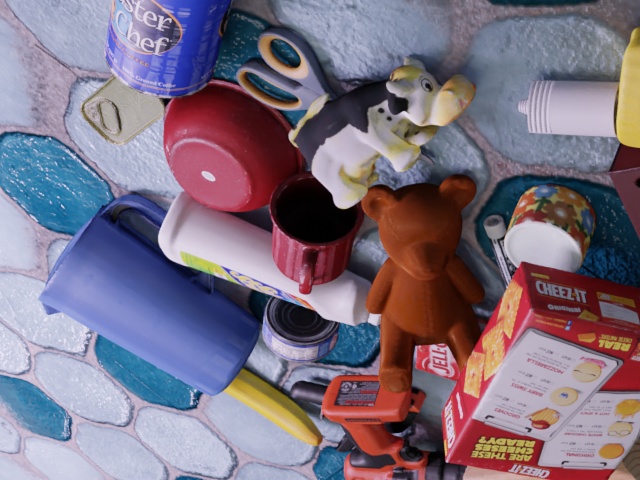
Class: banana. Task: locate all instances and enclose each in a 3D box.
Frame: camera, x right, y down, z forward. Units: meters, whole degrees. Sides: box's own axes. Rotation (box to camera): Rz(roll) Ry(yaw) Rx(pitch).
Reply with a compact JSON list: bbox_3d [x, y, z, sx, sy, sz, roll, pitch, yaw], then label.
[{"bbox_3d":[-0.083,0.200,1.356,0.197,0.069,0.037,32,105,-10],"label":"banana"}]

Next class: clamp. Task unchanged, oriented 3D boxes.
[{"bbox_3d":[0.046,0.200,1.290,0.120,0.039,0.172,42,134,-21],"label":"clamp"}]

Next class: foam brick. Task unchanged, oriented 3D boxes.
[{"bbox_3d":[0.278,-0.045,0.871,0.053,0.051,0.078,-9,127,39],"label":"foam brick"}]

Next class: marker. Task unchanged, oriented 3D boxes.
[{"bbox_3d":[0.183,0.027,1.033,0.020,0.020,0.121,0,132,32],"label":"marker"}]

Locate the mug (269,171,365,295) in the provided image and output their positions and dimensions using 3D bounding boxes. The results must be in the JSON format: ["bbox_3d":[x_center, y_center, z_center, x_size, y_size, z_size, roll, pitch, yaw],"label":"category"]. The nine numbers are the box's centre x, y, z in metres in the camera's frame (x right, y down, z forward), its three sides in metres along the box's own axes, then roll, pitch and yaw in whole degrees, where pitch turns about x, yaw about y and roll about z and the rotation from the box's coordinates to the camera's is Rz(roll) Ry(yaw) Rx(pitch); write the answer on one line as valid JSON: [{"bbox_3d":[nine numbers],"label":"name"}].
[{"bbox_3d":[-0.007,0.001,1.056,0.093,0.117,0.081,6,144,-1],"label":"mug"}]

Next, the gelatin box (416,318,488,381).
[{"bbox_3d":[0.142,0.114,1.144,0.073,0.030,0.089,17,139,17],"label":"gelatin box"}]

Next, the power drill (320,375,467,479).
[{"bbox_3d":[0.094,0.233,1.231,0.185,0.057,0.187,-4,134,25],"label":"power drill"}]

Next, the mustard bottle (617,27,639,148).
[{"bbox_3d":[0.319,-0.100,0.781,0.192,0.058,0.096,12,136,21],"label":"mustard bottle"}]

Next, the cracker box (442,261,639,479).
[{"bbox_3d":[0.224,0.129,0.984,0.164,0.072,0.214,12,130,-9],"label":"cracker box"}]

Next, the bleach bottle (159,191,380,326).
[{"bbox_3d":[-0.042,0.031,1.134,0.251,0.068,0.102,22,166,9],"label":"bleach bottle"}]

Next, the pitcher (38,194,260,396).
[{"bbox_3d":[-0.188,0.069,1.242,0.242,0.145,0.149,34,153,-10],"label":"pitcher"}]

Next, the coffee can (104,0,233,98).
[{"bbox_3d":[-0.127,-0.206,0.915,0.103,0.102,0.140,28,141,3],"label":"coffee can"}]

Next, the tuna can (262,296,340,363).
[{"bbox_3d":[-0.020,0.092,1.180,0.086,0.086,0.034,21,139,12],"label":"tuna can"}]

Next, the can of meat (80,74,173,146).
[{"bbox_3d":[-0.169,-0.148,1.018,0.057,0.083,0.102,45,139,-17],"label":"can of meat"}]

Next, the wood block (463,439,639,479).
[{"bbox_3d":[0.270,0.244,1.154,0.207,0.090,0.090,-20,119,44],"label":"wood block"}]

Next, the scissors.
[{"bbox_3d":[0.017,-0.134,0.970,0.202,0.016,0.096,20,140,13],"label":"scissors"}]

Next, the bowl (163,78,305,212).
[{"bbox_3d":[-0.098,-0.081,1.069,0.162,0.055,0.162,18,139,16],"label":"bowl"}]
